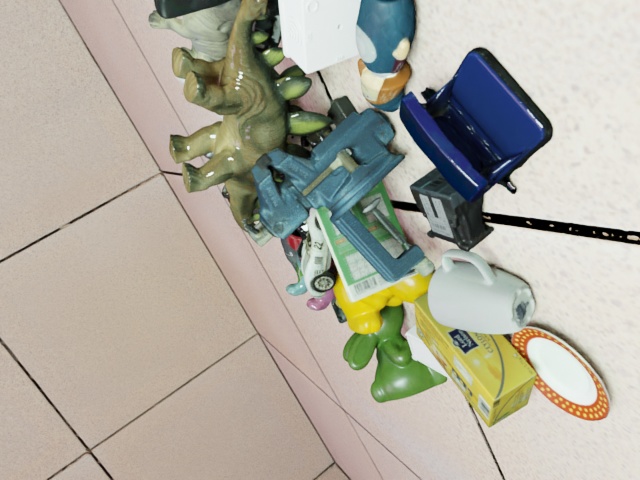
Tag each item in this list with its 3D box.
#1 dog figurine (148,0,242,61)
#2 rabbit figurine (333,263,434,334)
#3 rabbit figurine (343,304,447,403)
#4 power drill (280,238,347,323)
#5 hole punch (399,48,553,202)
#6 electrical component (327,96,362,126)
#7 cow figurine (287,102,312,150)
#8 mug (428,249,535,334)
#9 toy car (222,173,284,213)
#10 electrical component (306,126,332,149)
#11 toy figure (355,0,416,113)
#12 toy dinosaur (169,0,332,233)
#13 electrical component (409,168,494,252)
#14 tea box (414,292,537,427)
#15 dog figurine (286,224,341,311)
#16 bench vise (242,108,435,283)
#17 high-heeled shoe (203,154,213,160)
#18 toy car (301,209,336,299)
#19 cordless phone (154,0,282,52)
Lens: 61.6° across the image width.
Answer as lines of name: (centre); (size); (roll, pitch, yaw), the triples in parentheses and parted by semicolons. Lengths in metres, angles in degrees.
dog figurine: (-0.139, -0.321, 0.815); (0.191, 0.121, 0.172); (17, 174, 39)
rabbit figurine: (0.105, 0.052, 0.819); (0.173, 0.122, 0.162); (-6, 107, 55)
rabbit figurine: (0.119, 0.187, 0.951); (0.121, 0.159, 0.170); (130, 122, -82)
power drill: (-0.003, 0.067, 1.119); (0.208, 0.086, 0.231); (36, 160, 36)
hole punch: (0.129, -0.092, 0.498); (0.142, 0.092, 0.115); (50, 165, 9)
electrical component: (0.036, -0.162, 0.726); (0.063, 0.021, 0.094); (57, 163, -1)
cow figurine: (-0.056, -0.173, 0.865); (0.167, 0.098, 0.068); (41, 160, -13)
mug: (0.190, 0.059, 0.627); (0.107, 0.081, 0.109); (9, 125, 52)
toy car: (-0.088, -0.098, 0.973); (0.202, 0.053, 0.089); (-16, 145, 37)
electrical component: (0.022, -0.121, 0.805); (0.102, 0.045, 0.078); (57, -168, 8)
toy figure: (0.065, -0.187, 0.552); (0.154, 0.058, 0.064); (83, -173, -58)
toy dinosaur: (-0.096, -0.125, 0.726); (0.471, 0.198, 0.105); (113, 141, -55)
electrical component: (0.142, -0.053, 0.596); (0.075, 0.048, 0.119); (31, 151, 54)
tea box: (0.200, 0.147, 0.715); (0.170, 0.068, 0.098); (56, 168, 37)
dog figurine: (0.028, 0.009, 0.935); (0.109, 0.191, 0.219); (36, 119, 55)
bench vise: (0.036, -0.032, 0.653); (0.240, 0.223, 0.129); (47, 168, -1)
high-heeled shoe: (-0.125, -0.111, 1.040); (0.086, 0.145, 0.248); (37, 152, 50)
toy car: (-0.002, -0.002, 0.803); (0.074, 0.056, 0.201); (-99, 11, -54)
cordless phone: (-0.096, -0.266, 0.616); (0.088, 0.184, 0.146); (63, 163, 6)
